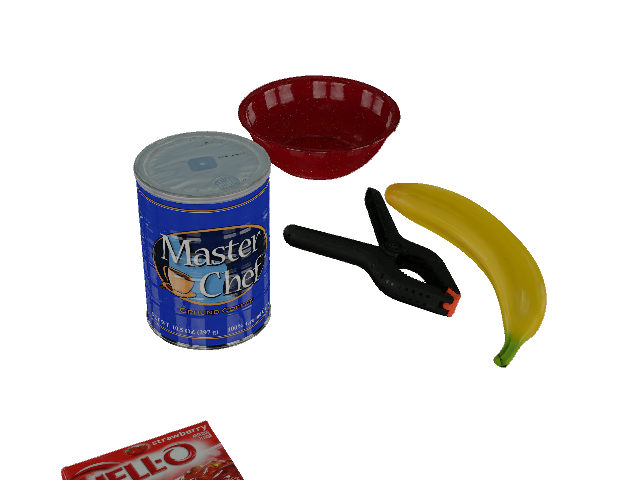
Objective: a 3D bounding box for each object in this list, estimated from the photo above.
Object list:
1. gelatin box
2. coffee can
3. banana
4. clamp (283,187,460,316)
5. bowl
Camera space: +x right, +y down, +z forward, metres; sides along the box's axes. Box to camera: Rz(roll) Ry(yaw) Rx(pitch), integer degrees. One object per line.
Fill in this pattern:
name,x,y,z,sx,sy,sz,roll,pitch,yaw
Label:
gelatin box,-0.090,0.140,0.584,0.089,0.030,0.073,-15,28,-20
coffee can,-0.090,-0.001,0.836,0.103,0.140,0.103,1,33,-1
banana,0.121,0.009,0.827,0.069,0.037,0.198,-17,47,-15
clamp,0.069,0.020,1.237,0.164,0.036,0.210,-20,50,-38
bowl,-0.002,-0.107,1.074,0.162,0.055,0.162,1,34,-1
